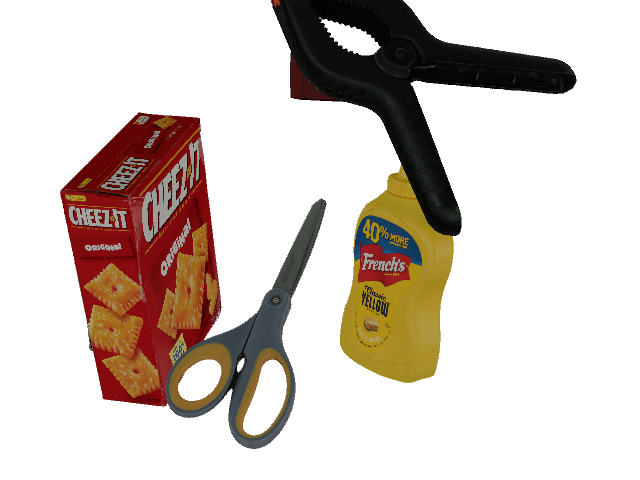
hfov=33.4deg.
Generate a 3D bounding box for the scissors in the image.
[{"bbox_3d":[-0.050,0.050,0.742,0.096,0.201,0.016,0,-37,7],"label":"scissors"}]

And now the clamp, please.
[{"bbox_3d":[0.049,-0.105,0.706,0.210,0.164,0.036,30,-30,5],"label":"clamp"}]

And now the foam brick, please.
[{"bbox_3d":[0.010,-0.178,1.163,0.078,0.051,0.053,0,11,-16],"label":"foam brick"}]

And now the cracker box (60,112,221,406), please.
[{"bbox_3d":[-0.151,0.015,0.963,0.072,0.214,0.164,5,31,14],"label":"cracker box"}]

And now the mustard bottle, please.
[{"bbox_3d":[0.069,0.019,0.921,0.058,0.192,0.096,-7,22,-40],"label":"mustard bottle"}]

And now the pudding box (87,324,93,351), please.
[{"bbox_3d":[-0.199,0.103,1.240,0.114,0.039,0.090,3,15,17],"label":"pudding box"}]
